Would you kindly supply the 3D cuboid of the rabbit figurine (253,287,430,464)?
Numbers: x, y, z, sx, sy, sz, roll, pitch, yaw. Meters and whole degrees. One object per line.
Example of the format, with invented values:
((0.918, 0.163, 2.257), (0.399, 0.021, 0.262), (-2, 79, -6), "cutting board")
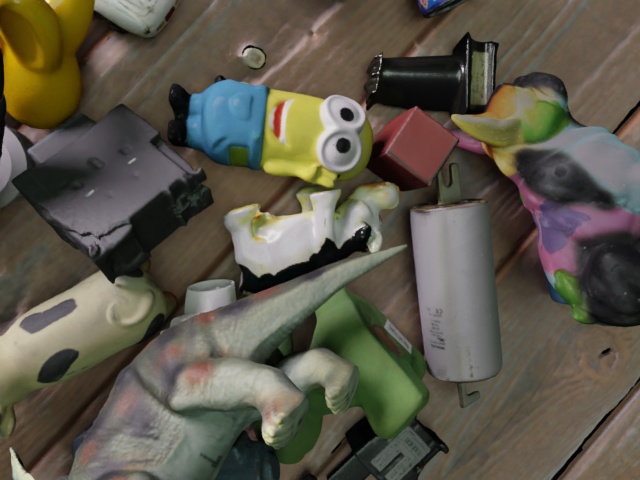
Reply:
((-0.006, 0.136, 0.499), (0.159, 0.121, 0.170), (44, 103, -7), "rabbit figurine")

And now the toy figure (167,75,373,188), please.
((-0.041, -0.100, 0.484), (0.180, 0.089, 0.082), (6, 108, -1), "toy figure")

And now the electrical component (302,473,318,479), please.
((-0.019, 0.287, 0.553), (0.063, 0.021, 0.094), (35, 99, -9), "electrical component")

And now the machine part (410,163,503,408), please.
((0.133, 0.047, 0.528), (0.079, 0.079, 0.243), (-7, 98, -8), "machine part")

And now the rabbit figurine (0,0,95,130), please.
((-0.249, -0.170, 0.422), (0.162, 0.122, 0.173), (-12, 127, 26), "rabbit figurine")

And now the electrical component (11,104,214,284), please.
((-0.176, -0.046, 0.447), (0.134, 0.058, 0.115), (36, 64, 18), "electrical component")

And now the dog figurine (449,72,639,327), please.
((0.208, -0.042, 0.484), (0.219, 0.108, 0.191), (24, 94, 9), "dog figurine")

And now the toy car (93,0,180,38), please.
((-0.213, -0.251, 0.451), (0.201, 0.056, 0.073), (34, 90, -11), "toy car")

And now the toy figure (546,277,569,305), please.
((0.268, -0.011, 0.556), (0.064, 0.058, 0.154), (-2, 96, -47), "toy figure")

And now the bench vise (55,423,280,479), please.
((-0.133, 0.269, 0.485), (0.224, 0.129, 0.240), (-12, 97, 2), "bench vise")

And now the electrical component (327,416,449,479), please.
((0.062, 0.220, 0.550), (0.119, 0.048, 0.074), (-39, 100, -5), "electrical component")

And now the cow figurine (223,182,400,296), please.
((0.000, -0.002, 0.505), (0.167, 0.068, 0.098), (-13, 97, -8), "cow figurine")

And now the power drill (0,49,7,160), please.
((-0.320, -0.101, 0.367), (0.207, 0.086, 0.231), (12, 120, -8), "power drill")

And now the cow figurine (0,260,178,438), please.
((-0.222, 0.088, 0.449), (0.195, 0.127, 0.085), (-29, 97, -8), "cow figurine")

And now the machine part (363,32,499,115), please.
((0.110, -0.156, 0.524), (0.139, 0.039, 0.084), (-6, 105, -10), "machine part")

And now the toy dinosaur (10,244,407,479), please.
((-0.104, 0.135, 0.394), (0.192, 0.131, 0.405), (23, 59, 24), "toy dinosaur")
